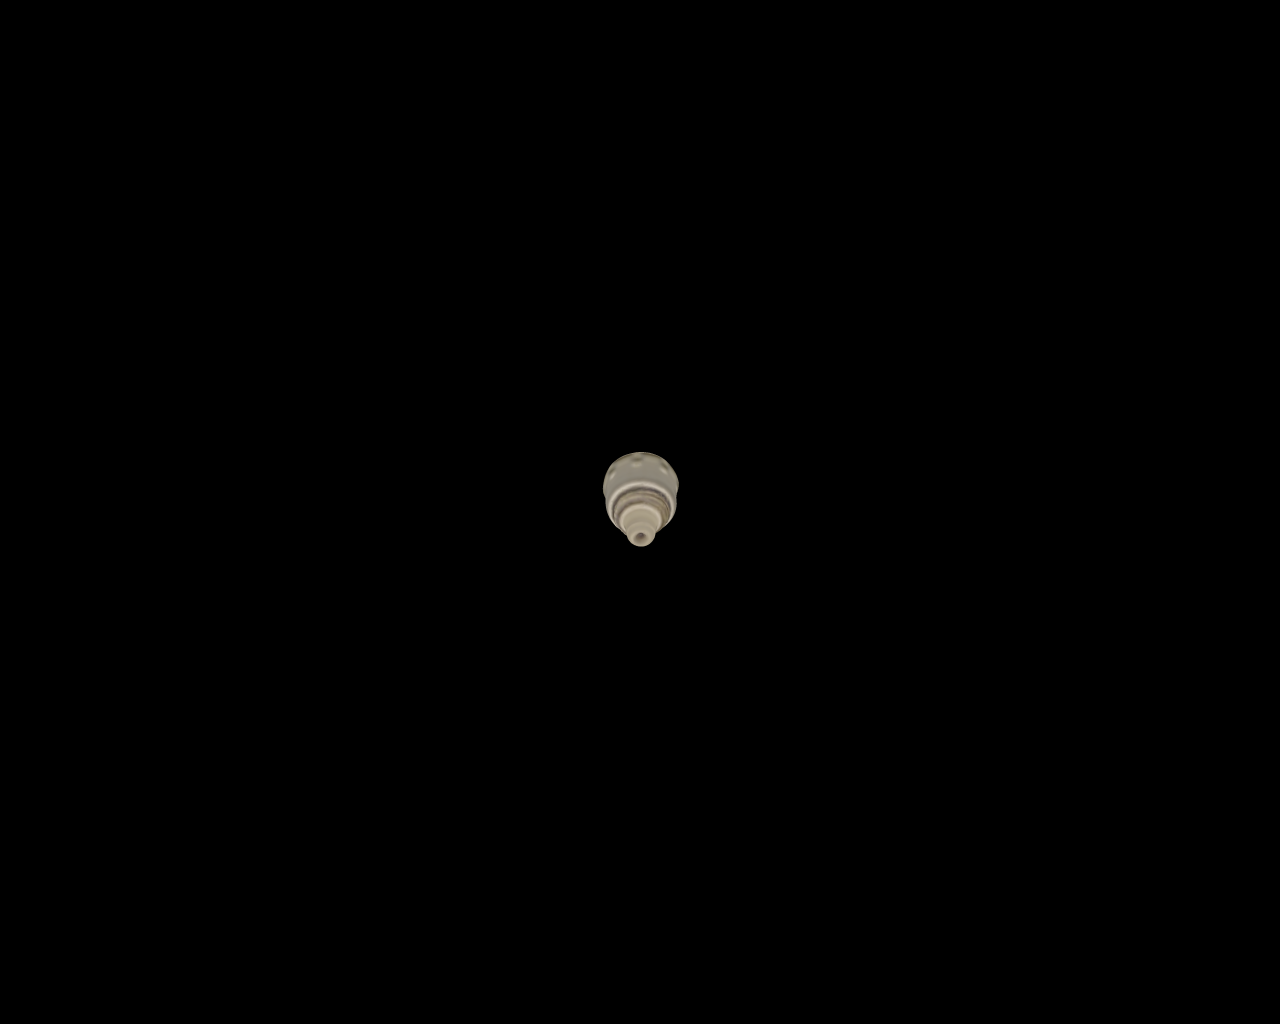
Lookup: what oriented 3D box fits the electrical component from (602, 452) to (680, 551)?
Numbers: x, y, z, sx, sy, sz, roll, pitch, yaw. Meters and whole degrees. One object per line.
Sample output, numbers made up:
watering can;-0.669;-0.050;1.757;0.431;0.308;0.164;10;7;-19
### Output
electrical component;0.001;-0.003;0.650;0.048;0.048;0.062;0;37;0
